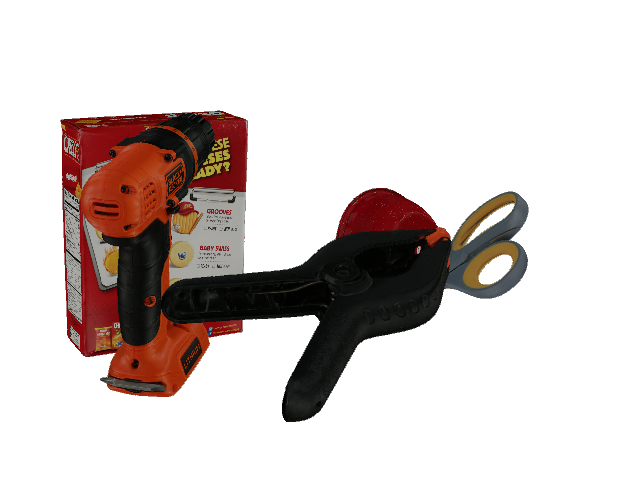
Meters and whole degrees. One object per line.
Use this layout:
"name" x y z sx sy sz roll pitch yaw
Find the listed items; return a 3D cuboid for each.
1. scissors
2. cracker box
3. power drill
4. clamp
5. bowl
"scissors" 0.093 0.043 0.847 0.016 0.202 0.096 32 23 -30
"cracker box" -0.156 -0.010 1.007 0.163 0.214 0.072 -7 18 -29
"power drill" -0.121 0.008 0.804 0.057 0.188 0.184 5 23 14
"clamp" 0.013 0.038 0.577 0.171 0.039 0.120 -19 44 -25
"bowl" 0.093 0.016 1.218 0.161 0.162 0.055 0 -6 -43
